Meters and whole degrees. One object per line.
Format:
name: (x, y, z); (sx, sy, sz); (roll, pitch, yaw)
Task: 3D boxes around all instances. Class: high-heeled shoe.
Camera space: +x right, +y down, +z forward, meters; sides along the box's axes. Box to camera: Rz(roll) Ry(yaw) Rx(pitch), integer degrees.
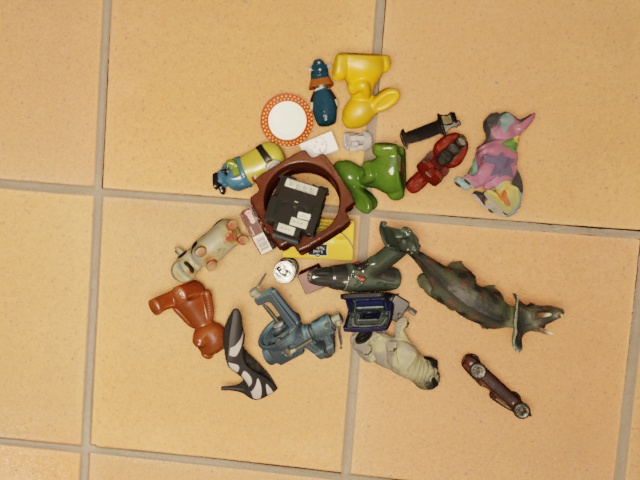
high-heeled shoe: (-0.157, 0.274, 1.275); (0.145, 0.086, 0.248); (2, 113, -21)

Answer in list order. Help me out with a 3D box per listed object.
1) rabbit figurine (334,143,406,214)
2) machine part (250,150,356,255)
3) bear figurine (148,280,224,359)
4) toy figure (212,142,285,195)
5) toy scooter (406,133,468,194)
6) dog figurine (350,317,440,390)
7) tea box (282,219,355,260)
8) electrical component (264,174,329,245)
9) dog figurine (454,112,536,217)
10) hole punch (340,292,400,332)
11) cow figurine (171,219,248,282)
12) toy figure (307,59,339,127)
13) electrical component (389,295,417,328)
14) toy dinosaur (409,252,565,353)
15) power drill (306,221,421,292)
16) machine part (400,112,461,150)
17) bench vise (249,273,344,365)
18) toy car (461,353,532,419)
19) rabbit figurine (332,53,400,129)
rabbit figurine: (0.114, -0.146, 1.265); (0.170, 0.121, 0.159); (-2, 100, 22)
machine part: (-0.038, -0.082, 1.215); (0.201, 0.087, 0.201); (-32, 79, -3)
bear figurine: (-0.300, 0.200, 1.286); (0.120, 0.132, 0.195); (-22, 89, 26)
toy figure: (-0.169, -0.171, 1.280); (0.180, 0.082, 0.089); (-18, 93, 7)
toy scooter: (0.272, -0.177, 1.226); (0.184, 0.135, 0.075); (-45, 89, 3)
dog figurine: (0.180, 0.287, 1.288); (0.121, 0.172, 0.190); (-50, 119, -29)
tea box: (-0.003, -0.004, 1.285); (0.170, 0.068, 0.098); (1, 92, 2)
electrical component: (-0.053, -0.060, 1.140); (0.115, 0.058, 0.134); (19, 82, 8)
dog figurine: (0.428, -0.185, 1.233); (0.191, 0.108, 0.219); (39, 92, 1)
hole punch: (0.113, 0.164, 1.252); (0.142, 0.115, 0.092); (-8, 85, 19)
cow figurine: (-0.276, 0.024, 1.285); (0.195, 0.127, 0.085); (-42, 113, -11)
toy figure: (0.004, -0.348, 1.270); (0.064, 0.058, 0.154); (-7, 89, -34)
electrical component: (0.185, 0.168, 1.307); (0.094, 0.021, 0.063); (32, 95, 1)
toy dinosaur: (0.338, 0.125, 1.212); (0.405, 0.192, 0.131); (26, 92, 0)
power drill: (0.111, 0.051, 1.203); (0.232, 0.086, 0.207); (11, 133, -30)
machine part: (0.256, -0.259, 1.259); (0.139, 0.084, 0.039); (-20, 124, 13)
bench vise: (-0.070, 0.193, 1.261); (0.224, 0.129, 0.240); (-25, 114, 25)
toy car: (0.415, 0.348, 1.270); (0.202, 0.089, 0.053); (43, 93, -1)
rabbit figurine: (0.101, -0.345, 1.254); (0.162, 0.122, 0.173); (4, 108, -6)
